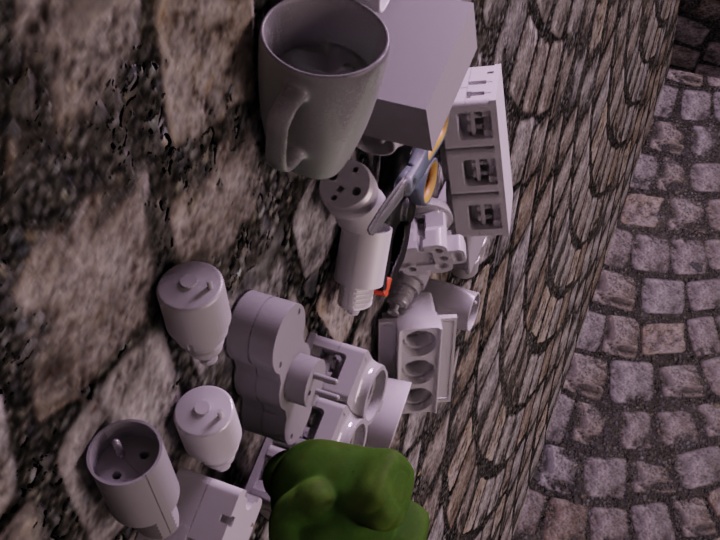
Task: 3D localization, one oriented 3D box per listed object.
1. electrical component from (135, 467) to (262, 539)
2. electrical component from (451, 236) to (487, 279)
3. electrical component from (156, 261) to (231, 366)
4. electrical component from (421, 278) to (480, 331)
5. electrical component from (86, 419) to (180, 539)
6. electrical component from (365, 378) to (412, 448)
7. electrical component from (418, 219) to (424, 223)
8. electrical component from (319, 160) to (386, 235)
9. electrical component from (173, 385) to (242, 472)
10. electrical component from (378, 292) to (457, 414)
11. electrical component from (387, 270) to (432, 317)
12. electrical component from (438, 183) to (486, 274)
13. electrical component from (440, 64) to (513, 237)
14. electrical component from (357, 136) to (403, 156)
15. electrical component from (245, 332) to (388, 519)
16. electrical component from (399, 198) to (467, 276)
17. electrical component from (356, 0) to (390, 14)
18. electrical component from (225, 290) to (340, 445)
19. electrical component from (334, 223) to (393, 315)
[{"bbox_3d":[-0.112,0.183,0.715,0.050,0.056,0.089,60,49,-66],"label":"electrical component"},{"bbox_3d":[0.128,-0.020,1.297,0.065,0.044,0.044,91,22,-52],"label":"electrical component"},{"bbox_3d":[-0.098,0.030,0.653,0.078,0.040,0.040,85,27,-48],"label":"electrical component"},{"bbox_3d":[0.091,0.039,1.173,0.079,0.077,0.043,37,70,-72],"label":"electrical component"},{"bbox_3d":[-0.130,0.128,0.636,0.081,0.043,0.043,84,28,-49],"label":"electrical component"},{"bbox_3d":[0.017,0.152,1.066,0.099,0.064,0.099,16,90,-72],"label":"electrical component"},{"bbox_3d":[0.071,-0.045,1.107,0.046,0.040,0.040,-46,147,-66],"label":"electrical component"},{"bbox_3d":[-0.005,-0.058,0.852,0.055,0.045,0.045,54,54,-67],"label":"electrical component"},{"bbox_3d":[-0.099,0.111,0.720,0.078,0.040,0.040,83,28,-50],"label":"electrical component"},{"bbox_3d":[0.056,0.086,1.120,0.063,0.079,0.121,-99,-173,-50],"label":"electrical component"},{"bbox_3d":[0.047,0.010,1.076,0.040,0.040,0.078,73,36,-59],"label":"electrical component"},{"bbox_3d":[0.114,-0.058,1.207,0.099,0.048,0.099,79,32,-55],"label":"electrical component"},{"bbox_3d":[0.115,-0.119,1.083,0.089,0.062,0.150,-74,157,-55],"label":"electrical component"},{"bbox_3d":[0.024,-0.127,0.885,0.079,0.044,0.077,73,36,-60],"label":"electrical component"},{"bbox_3d":[-0.032,0.143,0.913,0.089,0.062,0.150,67,42,-63],"label":"electrical component"},{"bbox_3d":[0.062,-0.033,1.040,0.058,0.078,0.057,63,23,-58],"label":"electrical component"},{"bbox_3d":[0.010,-0.225,0.725,0.099,0.064,0.099,16,90,-72],"label":"electrical component"},{"bbox_3d":[-0.049,0.078,0.788,0.138,0.074,0.052,86,26,-46],"label":"electrical component"},{"bbox_3d":[0.000,0.000,0.921,0.043,0.043,0.081,-34,136,-64],"label":"electrical component"}]
